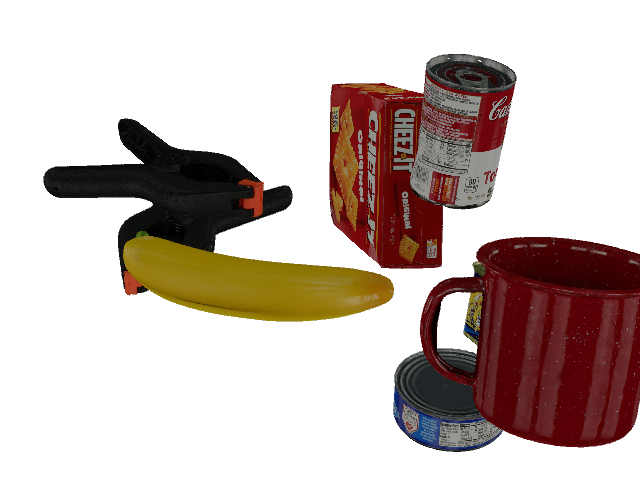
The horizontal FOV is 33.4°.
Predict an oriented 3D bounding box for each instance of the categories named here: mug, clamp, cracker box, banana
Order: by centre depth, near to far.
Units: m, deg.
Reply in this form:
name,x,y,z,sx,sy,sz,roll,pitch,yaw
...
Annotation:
name,x,y,z,sx,sy,sz,roll,pitch,yaw
mug,0.107,0.048,0.528,0.117,0.081,0.093,4,15,0
banana,-0.054,0.021,0.684,0.198,0.037,0.069,12,34,24
clamp,-0.130,-0.049,0.848,0.172,0.039,0.120,19,41,28
clamp,-0.146,-0.021,1.061,0.165,0.036,0.209,21,41,20
cracker box,0.064,-0.074,1.106,0.072,0.164,0.214,-3,13,-11

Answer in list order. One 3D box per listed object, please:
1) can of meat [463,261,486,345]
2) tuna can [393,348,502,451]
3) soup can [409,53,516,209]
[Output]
name,x,y,z,sx,sy,sz,roll,pitch,yaw
can of meat,0.202,0.078,1.174,0.057,0.084,0.102,3,15,-20
tuna can,0.097,0.118,0.792,0.086,0.034,0.086,1,29,-1
soup can,0.108,-0.083,0.821,0.068,0.102,0.068,5,30,-3
